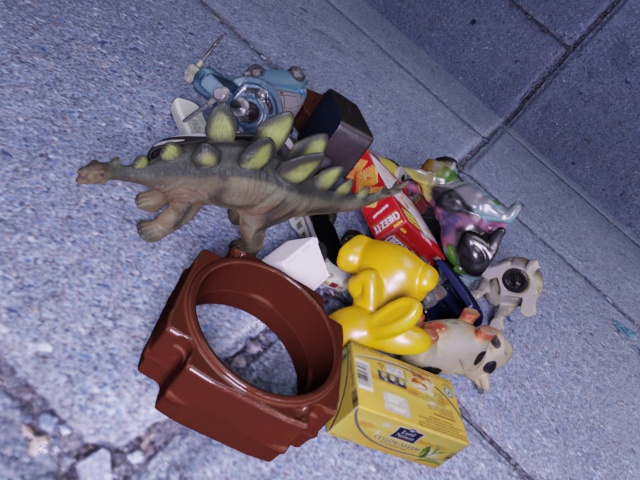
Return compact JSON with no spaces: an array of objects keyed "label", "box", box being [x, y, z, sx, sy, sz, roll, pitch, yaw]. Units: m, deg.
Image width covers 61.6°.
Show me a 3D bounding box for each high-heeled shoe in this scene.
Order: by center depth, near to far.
[{"label":"high-heeled shoe","box":[-0.114,-0.117,0.765,0.249,0.086,0.145,0,3,11]}]

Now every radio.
[{"label":"radio","box":[0.021,-0.192,1.020,0.073,0.131,0.230,29,23,-18]}]

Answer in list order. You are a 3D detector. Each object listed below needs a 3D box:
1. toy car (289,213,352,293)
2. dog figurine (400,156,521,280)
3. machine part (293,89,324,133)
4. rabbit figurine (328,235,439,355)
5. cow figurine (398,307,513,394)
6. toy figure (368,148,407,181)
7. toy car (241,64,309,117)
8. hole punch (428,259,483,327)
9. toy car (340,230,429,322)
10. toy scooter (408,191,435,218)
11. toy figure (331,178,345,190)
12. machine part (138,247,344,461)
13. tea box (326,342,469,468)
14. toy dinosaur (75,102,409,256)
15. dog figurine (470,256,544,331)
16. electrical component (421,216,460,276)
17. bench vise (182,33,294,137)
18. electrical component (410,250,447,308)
[{"label":"toy car","box":[-0.002,-0.003,0.846,0.073,0.056,0.202,22,31,-34]},{"label":"dog figurine","box":[0.236,-0.052,0.989,0.219,0.191,0.108,30,-11,14]},{"label":"machine part","box":[0.007,-0.270,1.206,0.179,0.056,0.179,26,34,-20]},{"label":"rabbit figurine","box":[0.075,0.097,0.719,0.163,0.121,0.173,22,55,40]},{"label":"cow figurine","box":[0.206,0.168,0.801,0.195,0.127,0.086,2,31,-24]},{"label":"toy figure","box":[0.107,-0.149,1.133,0.180,0.082,0.089,13,42,-33]},{"label":"toy car","box":[-0.091,-0.283,1.077,0.161,0.109,0.103,-6,70,-40]},{"label":"hole punch","box":[0.228,0.102,0.930,0.115,0.092,0.142,9,38,-46]},{"label":"toy car","box":[0.102,0.065,0.873,0.202,0.053,0.089,53,12,19]},{"label":"toy scooter","box":[0.250,-0.097,1.225,0.135,0.075,0.184,51,29,20]},{"label":"toy figure","box":[-0.031,-0.116,0.893,0.154,0.057,0.064,28,22,-19]},{"label":"machine part","box":[-0.075,0.114,0.585,0.201,0.087,0.201,30,32,-13]},{"label":"tea box","box":[0.091,0.204,0.662,0.169,0.068,0.098,27,33,-22]},{"label":"toy dinosaur","box":[-0.075,-0.069,0.716,0.471,0.198,0.105,4,48,-42]},{"label":"dog figurine","box":[0.391,0.078,1.063,0.190,0.172,0.121,-24,78,-49]},{"label":"electrical component","box":[0.244,0.011,1.093,0.115,0.058,0.134,0,49,-50]},{"label":"bench vise","box":[-0.148,-0.235,0.886,0.223,0.129,0.240,48,9,0]},{"label":"electrical component","box":[0.160,0.061,0.867,0.045,0.078,0.102,-30,68,-12]}]
